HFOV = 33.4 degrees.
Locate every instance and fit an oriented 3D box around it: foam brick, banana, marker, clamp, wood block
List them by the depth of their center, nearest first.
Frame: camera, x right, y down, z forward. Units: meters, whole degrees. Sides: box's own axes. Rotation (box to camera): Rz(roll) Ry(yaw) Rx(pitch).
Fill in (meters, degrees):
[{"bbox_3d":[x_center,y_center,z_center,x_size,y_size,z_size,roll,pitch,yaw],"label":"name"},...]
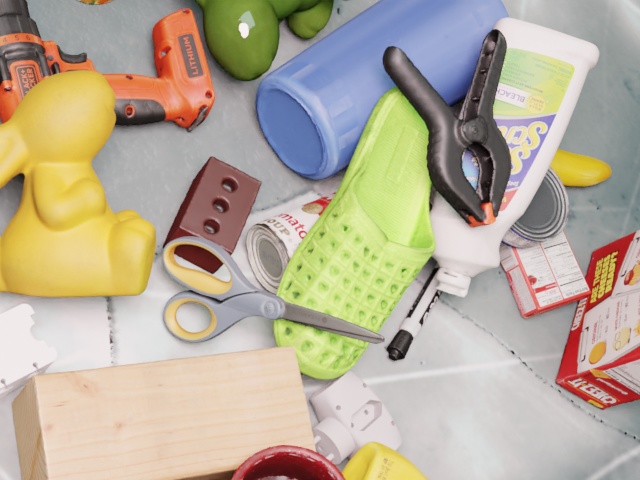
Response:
[{"bbox_3d":[-0.120,0.145,0.821,0.205,0.091,0.090,-4,72,-27],"label":"wood block"},{"bbox_3d":[0.130,-0.100,0.919,0.120,0.039,0.171,-22,98,-17],"label":"clamp"},{"bbox_3d":[-0.094,-0.021,0.923,0.053,0.051,0.078,27,61,-14],"label":"foam brick"},{"bbox_3d":[0.095,0.064,0.999,0.020,0.020,0.121,39,59,-7],"label":"marker"},{"bbox_3d":[0.222,-0.099,1.115,0.197,0.037,0.069,30,61,-12],"label":"banana"}]

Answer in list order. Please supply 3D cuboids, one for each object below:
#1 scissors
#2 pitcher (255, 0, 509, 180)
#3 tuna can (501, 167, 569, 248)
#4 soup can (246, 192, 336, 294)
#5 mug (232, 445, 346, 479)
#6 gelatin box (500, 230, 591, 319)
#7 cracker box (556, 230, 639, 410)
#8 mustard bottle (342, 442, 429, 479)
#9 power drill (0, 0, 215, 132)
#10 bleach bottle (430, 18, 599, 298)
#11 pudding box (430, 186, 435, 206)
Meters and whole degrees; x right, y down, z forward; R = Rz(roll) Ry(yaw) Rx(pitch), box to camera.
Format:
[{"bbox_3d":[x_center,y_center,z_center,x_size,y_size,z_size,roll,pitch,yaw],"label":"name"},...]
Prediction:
[{"bbox_3d":[-0.051,0.067,0.860,0.202,0.096,0.016,31,20,18],"label":"scissors"},{"bbox_3d":[0.067,-0.149,1.010,0.242,0.145,0.149,-35,43,-28],"label":"pitcher"},{"bbox_3d":[0.197,-0.036,1.034,0.086,0.034,0.086,8,71,-25],"label":"tuna can"},{"bbox_3d":[-0.006,0.001,0.946,0.102,0.069,0.068,-23,81,-31],"label":"soup can"},{"bbox_3d":[-0.019,0.217,0.782,0.117,0.082,0.093,35,52,11],"label":"mug"},{"bbox_3d":[0.221,0.027,1.069,0.073,0.030,0.089,-14,77,-31],"label":"gelatin box"},{"bbox_3d":[0.331,0.058,1.000,0.072,0.214,0.164,32,60,-13],"label":"cracker box"},{"bbox_3d":[0.098,0.248,0.892,0.191,0.058,0.096,30,89,-19],"label":"mustard bottle"},{"bbox_3d":[-0.196,-0.156,0.927,0.187,0.057,0.184,-11,79,-26],"label":"power drill"},{"bbox_3d":[0.166,-0.068,0.972,0.102,0.068,0.251,19,89,3],"label":"bleach bottle"},{"bbox_3d":[0.148,-0.058,1.063,0.089,0.039,0.113,-34,86,-32],"label":"pudding box"}]
